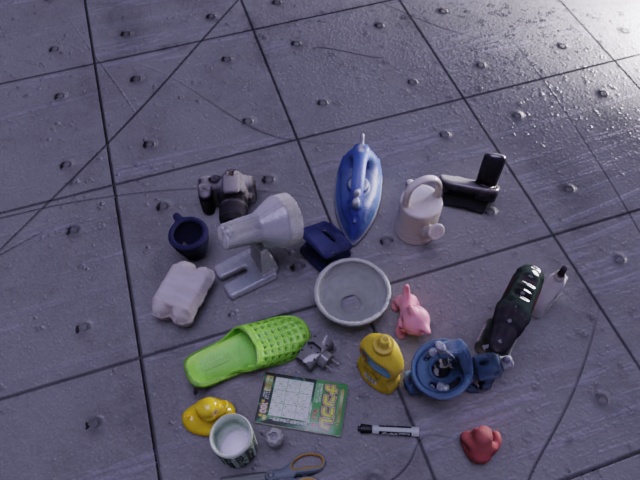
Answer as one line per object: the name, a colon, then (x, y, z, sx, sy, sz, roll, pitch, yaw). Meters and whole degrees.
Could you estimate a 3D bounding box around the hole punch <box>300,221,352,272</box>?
hole punch: (0.012, 0.005, 1.336, 0.101, 0.091, 0.108, -37, 64, -21)

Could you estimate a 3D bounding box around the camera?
camera: (-0.229, -0.096, 1.400, 0.143, 0.101, 0.136, -4, 57, -1)

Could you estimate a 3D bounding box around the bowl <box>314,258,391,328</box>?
bowl: (0.071, 0.127, 1.266, 0.167, 0.075, 0.167, 0, 57, 1)

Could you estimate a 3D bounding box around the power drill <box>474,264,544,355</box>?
power drill: (0.378, 0.167, 1.155, 0.075, 0.208, 0.230, 26, 61, 17)

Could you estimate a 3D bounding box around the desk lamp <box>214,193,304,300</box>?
desk lamp: (-0.138, 0.009, 1.263, 0.203, 0.214, 0.117, -27, 60, -15)

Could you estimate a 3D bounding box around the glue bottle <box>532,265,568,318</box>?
glue bottle: (0.494, 0.100, 1.217, 0.078, 0.173, 0.037, -40, 65, -22)

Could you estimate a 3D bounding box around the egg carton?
egg carton: (-0.305, 0.119, 1.280, 0.107, 0.069, 0.150, 16, 59, 11)

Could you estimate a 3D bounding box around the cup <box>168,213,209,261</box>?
cup: (-0.307, -0.002, 1.344, 0.092, 0.095, 0.117, -31, 62, -18)

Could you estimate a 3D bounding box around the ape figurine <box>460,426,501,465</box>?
ape figurine: (0.307, 0.381, 1.087, 0.077, 0.092, 0.076, 18, 59, 12)

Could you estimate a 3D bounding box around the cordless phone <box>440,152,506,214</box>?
cordless phone: (0.367, -0.159, 1.380, 0.147, 0.185, 0.094, 10, 58, 8)

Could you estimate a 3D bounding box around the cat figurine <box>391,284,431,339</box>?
cat figurine: (0.194, 0.156, 1.219, 0.067, 0.118, 0.127, -6, 57, -3)

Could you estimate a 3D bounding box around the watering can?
watering can: (0.237, -0.075, 1.322, 0.101, 0.194, 0.172, -34, 63, -19)

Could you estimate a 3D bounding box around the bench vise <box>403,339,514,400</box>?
bench vise: (0.270, 0.229, 1.110, 0.207, 0.220, 0.121, -21, 59, -12)

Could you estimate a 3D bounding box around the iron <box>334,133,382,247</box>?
iron: (0.093, -0.128, 1.391, 0.118, 0.141, 0.258, 4, 57, 4)

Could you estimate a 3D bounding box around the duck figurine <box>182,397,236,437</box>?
duck figurine: (-0.223, 0.339, 1.126, 0.104, 0.086, 0.077, -8, 57, -4)
